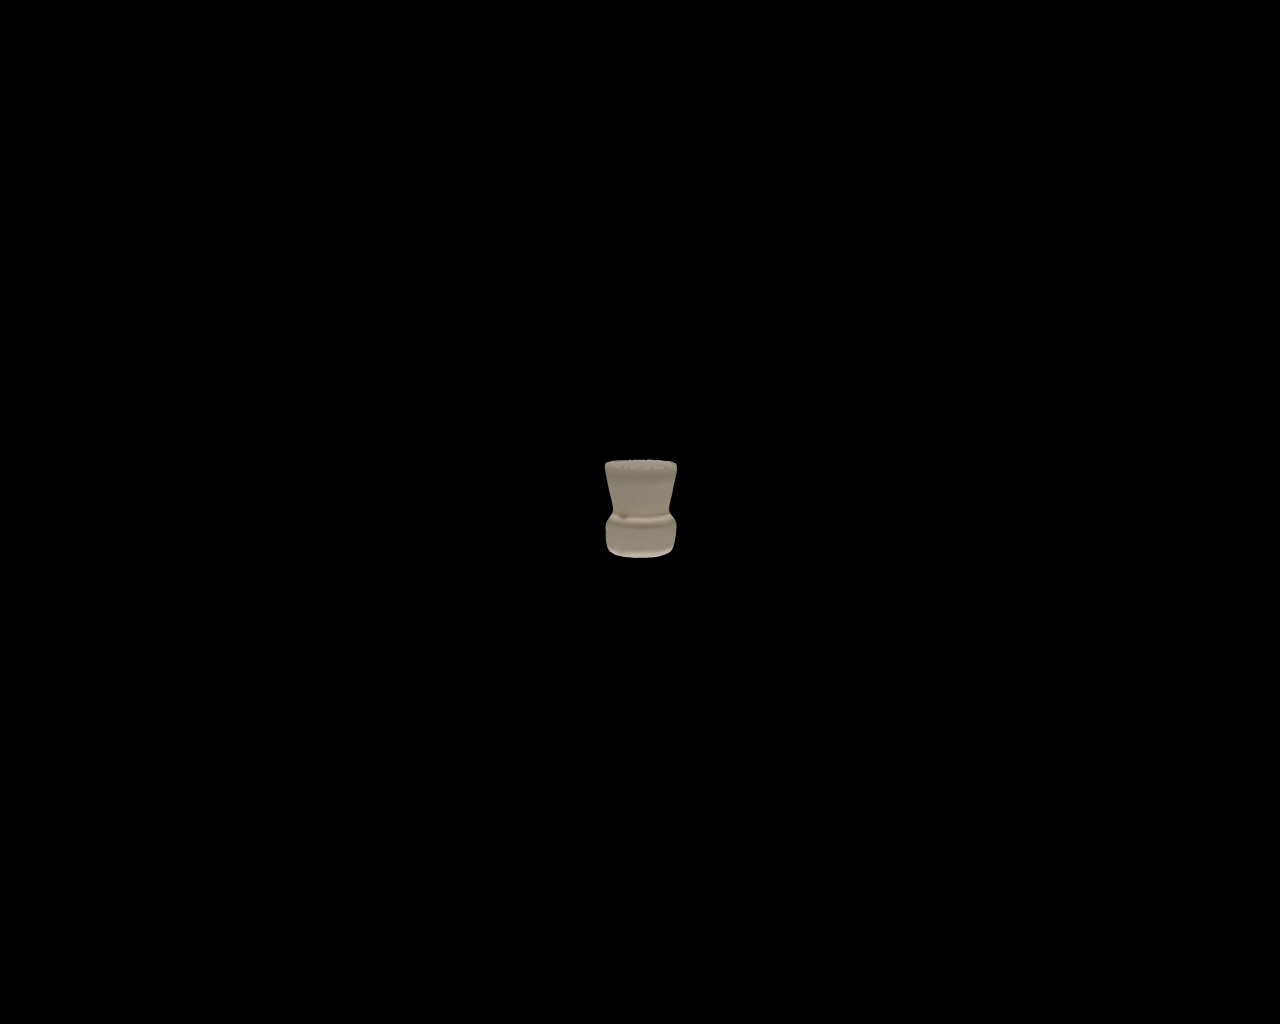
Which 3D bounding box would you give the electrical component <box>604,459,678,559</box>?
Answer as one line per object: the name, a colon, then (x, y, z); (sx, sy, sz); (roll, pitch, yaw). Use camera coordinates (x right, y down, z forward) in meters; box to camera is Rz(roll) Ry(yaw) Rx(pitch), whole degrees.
electrical component: (0.001, -0.003, 0.650); (0.045, 0.055, 0.045); (0, 9, 0)
